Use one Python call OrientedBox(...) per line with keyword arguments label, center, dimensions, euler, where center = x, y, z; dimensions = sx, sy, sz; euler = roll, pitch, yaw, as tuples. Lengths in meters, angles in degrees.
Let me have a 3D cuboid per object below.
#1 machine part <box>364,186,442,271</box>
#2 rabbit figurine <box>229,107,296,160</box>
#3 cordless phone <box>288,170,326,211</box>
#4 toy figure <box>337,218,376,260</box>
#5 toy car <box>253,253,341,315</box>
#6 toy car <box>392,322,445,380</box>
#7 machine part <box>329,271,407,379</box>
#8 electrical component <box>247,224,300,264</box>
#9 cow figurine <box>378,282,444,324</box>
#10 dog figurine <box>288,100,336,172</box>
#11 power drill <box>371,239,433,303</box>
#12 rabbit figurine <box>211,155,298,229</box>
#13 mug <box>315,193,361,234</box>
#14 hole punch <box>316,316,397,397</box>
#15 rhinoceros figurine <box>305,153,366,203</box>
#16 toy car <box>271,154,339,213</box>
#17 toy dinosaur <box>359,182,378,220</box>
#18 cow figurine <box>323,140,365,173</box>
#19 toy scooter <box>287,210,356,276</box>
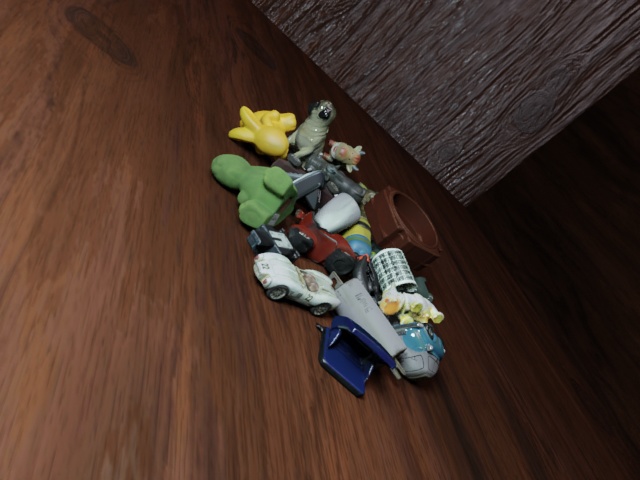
OrientedBox(label="machine part", center=(0.221, -0.032, 1.413), dimensions=(0.201, 0.087, 0.201), euler=(24, 40, -39))
OrientedBox(label="rabbit figurine", center=(-0.126, -0.255, 1.280), dimensions=(0.162, 0.121, 0.173), euler=(23, 20, -26))
OrientedBox(label="cordless phone", center=(-0.082, -0.129, 1.212), dimensions=(0.184, 0.088, 0.146), euler=(14, 3, 2))
OrientedBox(label="toy figure", center=(0.090, 0.013, 1.304), dimensions=(0.082, 0.089, 0.180), euler=(50, 16, -19))
OrientedBox(label="toy car", center=(-0.040, 0.078, 0.961), dimensions=(0.201, 0.056, 0.074), euler=(28, 28, -45))
OrientedBox(label="toy car", center=(0.199, 0.240, 1.119), dimensions=(0.161, 0.109, 0.103), euler=(45, 40, -45))
OrientedBox(label="machine part", center=(0.090, 0.162, 1.046), dimensions=(0.243, 0.079, 0.079), euler=(56, 21, 18))
OrientedBox(label="electrical component", center=(-0.094, 0.013, 0.981), dimensions=(0.075, 0.048, 0.119), euler=(55, 21, 18))
OrientedBox(label="cow figurine", center=(0.182, 0.136, 1.154), dimensions=(0.167, 0.068, 0.098), euler=(27, 19, -36))
OrientedBox(label="dog figurine", center=(-0.006, -0.299, 1.534), dimensions=(0.121, 0.190, 0.172), euler=(53, 19, 12))
OrientedBox(label="power drill", center=(0.194, 0.110, 1.377), dimensions=(0.207, 0.086, 0.232), euler=(29, 28, -27))
OrientedBox(label="rabbit figurine", center=(-0.128, -0.115, 1.059), dimensions=(0.170, 0.121, 0.159), euler=(37, 14, 11))
OrientedBox(label="mug", center=(0.028, -0.051, 1.292), dimensions=(0.107, 0.109, 0.081), euler=(-31, 84, -27))
OrientedBox(label="hole punch", center=(0.065, 0.188, 0.937), dimensions=(0.142, 0.092, 0.116), euler=(40, 17, -13))
OrientedBox(label="rhinoceros figurine", center=(0.040, -0.165, 1.497), dimensions=(0.190, 0.073, 0.112), euler=(38, -5, 5))
OrientedBox(label="toy car", center=(-0.042, -0.138, 1.310), dimensions=(0.202, 0.089, 0.053), euler=(32, 27, -35))
OrientedBox(label="toy dinosaur", center=(0.154, -0.100, 1.640), dimensions=(0.471, 0.105, 0.198), euler=(40, 13, -8))
OrientedBox(label="cow figurine", center=(0.077, -0.256, 1.665), dimensions=(0.127, 0.085, 0.195), euler=(23, 2, 9))
OrientedBox(label="toy scooter", center=(-0.002, -0.004, 1.170), dimensions=(0.183, 0.075, 0.135), euler=(29, 26, -33))
